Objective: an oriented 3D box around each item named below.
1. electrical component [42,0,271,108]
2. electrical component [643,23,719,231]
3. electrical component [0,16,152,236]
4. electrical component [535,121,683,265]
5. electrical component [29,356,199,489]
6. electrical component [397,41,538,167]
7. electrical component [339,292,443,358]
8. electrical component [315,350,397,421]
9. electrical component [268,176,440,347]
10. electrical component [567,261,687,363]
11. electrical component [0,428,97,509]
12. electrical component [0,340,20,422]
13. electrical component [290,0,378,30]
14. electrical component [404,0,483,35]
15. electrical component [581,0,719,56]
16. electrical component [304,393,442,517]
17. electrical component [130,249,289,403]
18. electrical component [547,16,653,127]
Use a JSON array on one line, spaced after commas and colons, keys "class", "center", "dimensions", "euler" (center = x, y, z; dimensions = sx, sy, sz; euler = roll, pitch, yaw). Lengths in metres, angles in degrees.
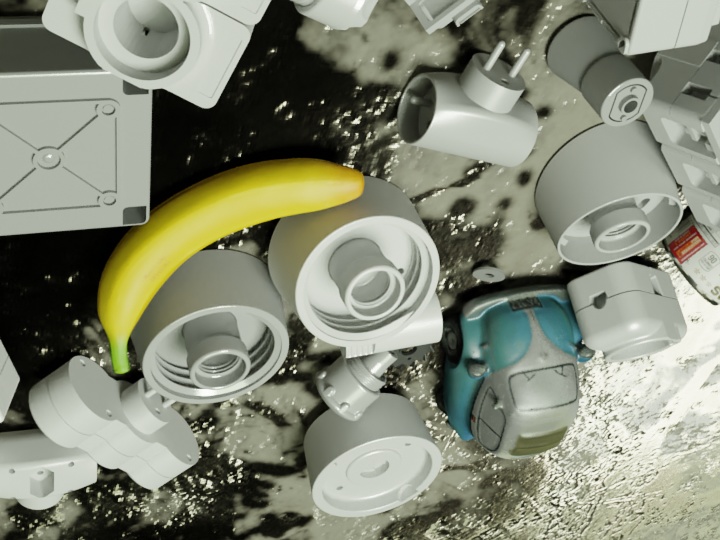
[{"class": "electrical component", "center": [-0.075, -0.160, 0.494], "dimensions": [0.089, 0.061, 0.150], "euler": [26, 123, -14]}, {"class": "electrical component", "center": [0.248, -0.095, 0.708], "dimensions": [0.089, 0.062, 0.150], "euler": [-52, 137, -6]}, {"class": "electrical component", "center": [-0.168, -0.076, 0.571], "dimensions": [0.109, 0.056, 0.108], "euler": [-6, 136, -18]}, {"class": "electrical component", "center": [0.175, -0.049, 0.756], "dimensions": [0.099, 0.064, 0.099], "euler": [-11, 151, -6]}, {"class": "electrical component", "center": [-0.159, 0.101, 0.765], "dimensions": [0.074, 0.052, 0.138], "euler": [-34, 137, 13]}, {"class": "electrical component", "center": [0.074, -0.104, 0.652], "dimensions": [0.077, 0.044, 0.079], "euler": [9, 131, -30]}, {"class": "electrical component", "center": [0.014, 0.038, 0.778], "dimensions": [0.081, 0.043, 0.043], "euler": [-9, 137, -14]}, {"class": "electrical component", "center": [0.000, 0.080, 0.818], "dimensions": [0.062, 0.048, 0.048], "euler": [-42, 135, 13]}, {"class": "electrical component", "center": [0.000, 0.000, 0.701], "dimensions": [0.108, 0.060, 0.108], "euler": [-11, 124, -16]}, {"class": "electrical component", "center": [0.206, 0.034, 0.821], "dimensions": [0.054, 0.059, 0.095], "euler": [-26, 157, 34]}, {"class": "electrical component", "center": [-0.236, 0.149, 0.791], "dimensions": [0.077, 0.043, 0.079], "euler": [-4, 136, -20]}, {"class": "electrical component", "center": [-0.256, 0.057, 0.675], "dimensions": [0.047, 0.065, 0.076], "euler": [-21, 110, -1]}, {"class": "electrical component", "center": [-0.022, -0.153, 0.560], "dimensions": [0.062, 0.043, 0.043], "euler": [17, 126, -34]}, {"class": "electrical component", "center": [0.069, -0.183, 0.550], "dimensions": [0.121, 0.078, 0.063], "euler": [-35, 159, 15]}, {"class": "electrical component", "center": [0.171, -0.178, 0.601], "dimensions": [0.061, 0.061, 0.096], "euler": [-11, 138, -12]}, {"class": "electrical component", "center": [0.006, 0.145, 0.875], "dimensions": [0.108, 0.060, 0.108], "euler": [-12, 138, -11]}, {"class": "electrical component", "center": [-0.100, 0.045, 0.725], "dimensions": [0.108, 0.060, 0.108], "euler": [-12, 138, -11]}, {"class": "electrical component", "center": [0.148, -0.118, 0.651], "dimensions": [0.044, 0.065, 0.044], "euler": [-15, 138, -14]}]
